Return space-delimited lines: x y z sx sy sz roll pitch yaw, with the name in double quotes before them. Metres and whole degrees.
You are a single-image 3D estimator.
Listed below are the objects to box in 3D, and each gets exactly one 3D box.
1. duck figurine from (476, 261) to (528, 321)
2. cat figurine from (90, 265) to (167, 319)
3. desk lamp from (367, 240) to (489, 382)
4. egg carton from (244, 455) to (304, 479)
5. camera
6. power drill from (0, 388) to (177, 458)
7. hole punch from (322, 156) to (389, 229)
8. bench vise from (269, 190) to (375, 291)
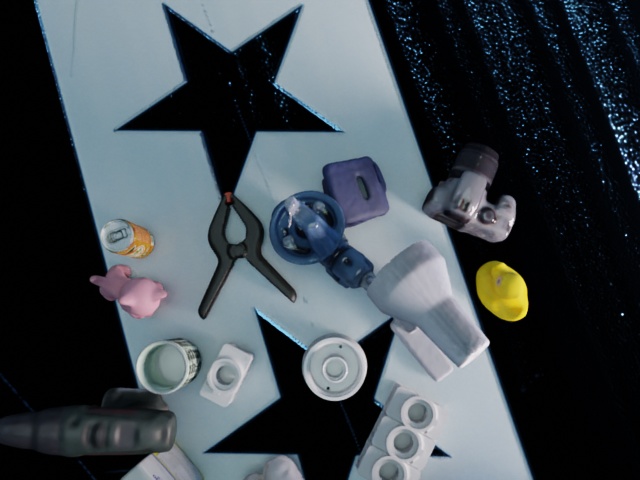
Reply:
"duck figurine" 0.301 0.080 0.920 0.077 0.086 0.104 -28 83 -3
"cat figurine" -0.303 0.084 0.911 0.127 0.118 0.067 23 84 4
"desk lamp" 0.166 0.111 0.854 0.118 0.213 0.203 -39 84 -4
"egg carton" -0.055 0.420 0.890 0.107 0.069 0.150 -36 84 -4
"camera" 0.257 -0.083 0.934 0.143 0.101 0.137 23 84 4
"power drill" -0.315 0.269 0.842 0.229 0.208 0.076 1 83 1
"hole punch" 0.059 -0.083 0.941 0.101 0.091 0.108 -20 83 -2
"bench vise" 0.013 -0.008 0.868 0.207 0.220 0.121 23 84 4
